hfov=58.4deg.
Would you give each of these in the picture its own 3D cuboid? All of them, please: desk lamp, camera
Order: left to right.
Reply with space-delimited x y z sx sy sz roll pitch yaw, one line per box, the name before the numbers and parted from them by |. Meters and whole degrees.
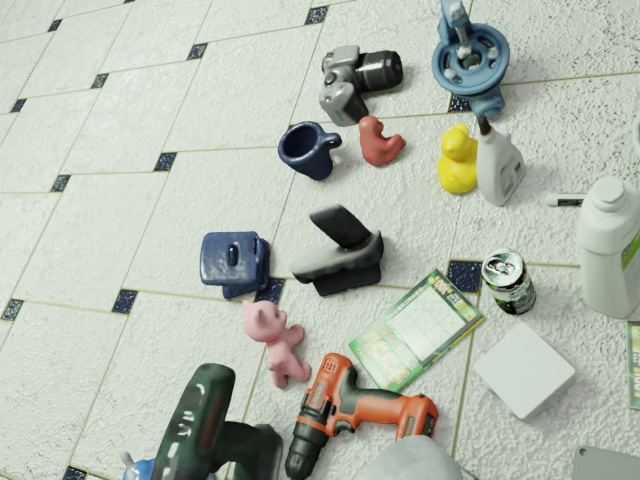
camera | 0.075 -0.301 1.055 0.136 0.101 0.143 -2 62 28
desk lamp | 0.152 0.314 0.586 0.118 0.214 0.202 -50 52 -5

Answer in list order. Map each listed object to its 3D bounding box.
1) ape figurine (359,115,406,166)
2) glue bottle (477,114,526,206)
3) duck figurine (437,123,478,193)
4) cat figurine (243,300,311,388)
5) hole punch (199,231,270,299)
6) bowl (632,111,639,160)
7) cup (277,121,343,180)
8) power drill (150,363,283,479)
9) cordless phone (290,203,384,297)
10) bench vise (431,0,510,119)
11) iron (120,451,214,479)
ape figurine | 0.096 -0.176 0.977 0.076 0.092 0.077 -43 51 1
glue bottle | 0.247 -0.121 0.811 0.037 0.174 0.078 32 81 38
duck figurine | 0.213 -0.132 0.892 0.077 0.086 0.104 6 66 31
cat figurine | -0.075 0.148 0.867 0.067 0.118 0.127 -25 54 14
hole punch | -0.146 0.034 0.988 0.101 0.091 0.108 -16 56 20
bowl | 0.497 -0.124 0.739 0.167 0.075 0.167 -13 57 22
cup | -0.003 -0.152 1.016 0.117 0.095 0.091 -8 59 25
power drill | -0.135 0.291 0.759 0.075 0.209 0.229 -7 60 26
cordless phone | 0.008 0.003 0.862 0.147 0.186 0.094 -21 55 17
bench vise | 0.213 -0.318 0.913 0.121 0.220 0.207 -37 52 5
iron | -0.216 0.412 0.776 0.118 0.142 0.258 -27 53 13
